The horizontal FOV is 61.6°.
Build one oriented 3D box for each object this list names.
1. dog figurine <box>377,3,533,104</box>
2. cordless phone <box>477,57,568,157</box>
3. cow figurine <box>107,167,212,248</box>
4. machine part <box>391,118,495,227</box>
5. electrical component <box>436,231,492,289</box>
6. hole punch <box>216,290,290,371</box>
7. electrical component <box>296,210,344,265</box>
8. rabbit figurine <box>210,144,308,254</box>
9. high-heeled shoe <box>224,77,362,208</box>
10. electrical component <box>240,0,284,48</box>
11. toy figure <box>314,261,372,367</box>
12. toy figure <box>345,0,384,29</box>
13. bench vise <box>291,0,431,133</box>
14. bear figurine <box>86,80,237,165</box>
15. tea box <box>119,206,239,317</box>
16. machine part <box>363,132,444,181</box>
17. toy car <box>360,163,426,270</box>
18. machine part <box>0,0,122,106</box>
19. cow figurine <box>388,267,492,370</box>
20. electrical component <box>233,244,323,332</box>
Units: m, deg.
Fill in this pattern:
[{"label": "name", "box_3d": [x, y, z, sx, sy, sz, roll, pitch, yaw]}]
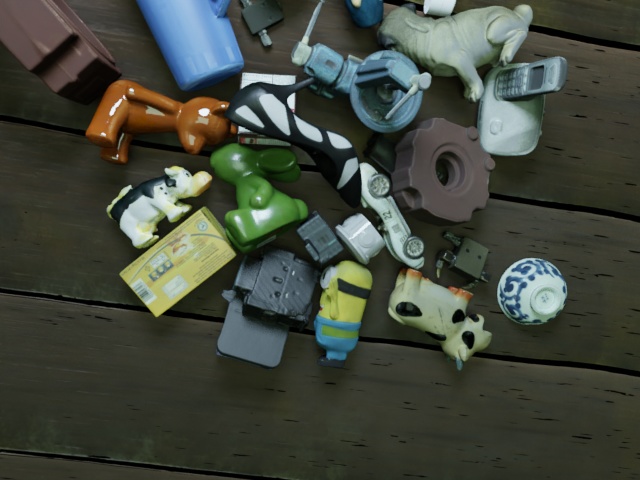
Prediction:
[{"label": "dog figurine", "box_3d": [0.204, -0.327, 0.829, 0.190, 0.121, 0.172, 36, 100, -7]}, {"label": "cordless phone", "box_3d": [0.321, -0.202, 0.827, 0.089, 0.184, 0.146, 4, 98, -9]}, {"label": "cow figurine", "box_3d": [-0.258, -0.070, 0.871, 0.167, 0.068, 0.098, -42, 93, 2]}, {"label": "machine part", "box_3d": [0.198, -0.108, 0.863, 0.179, 0.056, 0.179, 2, 85, -25]}, {"label": "electrical component", "box_3d": [0.248, 0.039, 0.930, 0.102, 0.045, 0.078, 22, 68, -9]}, {"label": "hole punch", "box_3d": [-0.112, 0.157, 0.910, 0.142, 0.092, 0.116, 18, 65, -3]}, {"label": "electrical component", "box_3d": [-0.002, -0.003, 0.868, 0.048, 0.119, 0.074, -36, 96, 2]}, {"label": "rabbit figurine", "box_3d": [-0.104, -0.087, 0.855, 0.159, 0.121, 0.170, -29, 84, -3]}, {"label": "high-heeled shoe", "box_3d": [-0.032, -0.124, 0.799, 0.145, 0.086, 0.248, -31, 115, -12]}, {"label": "electrical component", "box_3d": [-0.090, -0.360, 0.859, 0.063, 0.021, 0.094, -27, 99, 0]}, {"label": "toy figure", "box_3d": [0.037, 0.124, 0.909, 0.089, 0.082, 0.180, 5, 92, -22]}, {"label": "toy figure", "box_3d": [0.054, -0.397, 0.798, 0.058, 0.064, 0.154, -21, 123, 3]}, {"label": "bench vise", "box_3d": [0.074, -0.237, 0.789, 0.223, 0.241, 0.129, 35, 89, -24]}, {"label": "bear figurine", "box_3d": [-0.232, -0.168, 0.826, 0.196, 0.120, 0.132, 17, 77, -7]}, {"label": "tea box", "box_3d": [-0.228, 0.034, 0.884, 0.170, 0.068, 0.098, -36, 99, 1]}, {"label": "machine part", "box_3d": [0.135, -0.123, 0.901, 0.139, 0.039, 0.084, 39, 99, -9]}, {"label": "toy car", "box_3d": [0.113, -0.036, 0.893, 0.056, 0.073, 0.201, -31, 99, -3]}, {"label": "machine part", "box_3d": [-0.387, -0.297, 0.759, 0.087, 0.201, 0.201, -42, 98, 1]}, {"label": "cow figurine", "box_3d": [0.207, 0.137, 0.920, 0.195, 0.085, 0.127, 24, 90, -9]}, {"label": "electrical component", "box_3d": [-0.072, 0.076, 0.880, 0.134, 0.058, 0.115, 18, 60, -8]}]
